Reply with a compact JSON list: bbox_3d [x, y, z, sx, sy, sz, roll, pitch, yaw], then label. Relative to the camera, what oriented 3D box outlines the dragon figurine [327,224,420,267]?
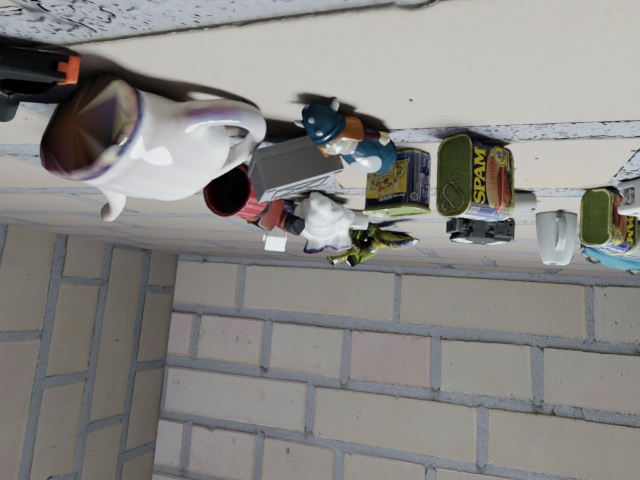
[{"bbox_3d":[0.171,-0.004,1.478,0.409,0.121,0.244,1,-170,44],"label":"dragon figurine"}]

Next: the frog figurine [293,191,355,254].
[{"bbox_3d":[0.003,-0.055,1.102,0.138,0.125,0.156,10,140,29],"label":"frog figurine"}]

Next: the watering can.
[{"bbox_3d":[-0.232,-0.093,0.632,0.344,0.105,0.223,-21,163,28],"label":"watering can"}]
